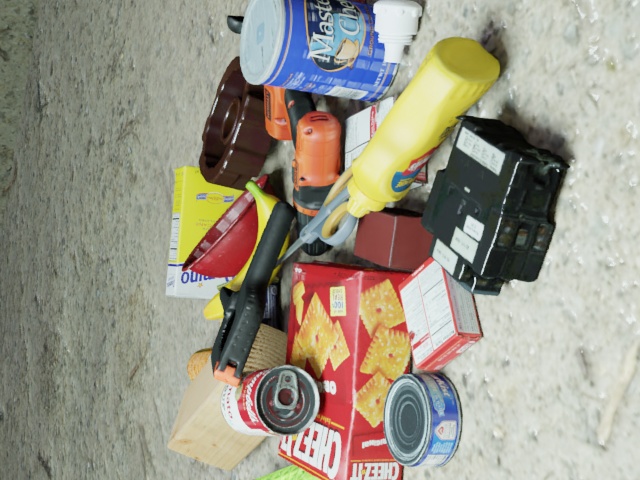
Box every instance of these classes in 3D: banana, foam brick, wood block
[{"bbox_3d":[-0.078,0.022,1.248,0.037,0.069,0.198,-55,-12,-62],"label":"banana"},{"bbox_3d":[0.074,-0.002,1.021,0.078,0.052,0.051,21,104,63],"label":"foam brick"},{"bbox_3d":[-0.099,0.188,1.271,0.206,0.090,0.090,-51,19,49],"label":"wood block"}]

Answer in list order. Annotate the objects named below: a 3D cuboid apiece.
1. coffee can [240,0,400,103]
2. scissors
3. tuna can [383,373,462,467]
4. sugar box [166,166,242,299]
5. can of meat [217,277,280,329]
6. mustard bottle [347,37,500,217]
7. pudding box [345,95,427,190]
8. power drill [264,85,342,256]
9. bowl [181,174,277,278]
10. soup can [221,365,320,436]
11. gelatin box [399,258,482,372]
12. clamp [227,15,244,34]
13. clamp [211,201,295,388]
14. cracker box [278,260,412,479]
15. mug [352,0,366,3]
[{"bbox_3d":[0.000,-0.204,1.111,0.103,0.140,0.103,-21,66,62],"label":"coffee can"},{"bbox_3d":[-0.007,0.001,1.092,0.202,0.016,0.096,-51,23,35],"label":"scissors"},{"bbox_3d":[0.092,0.164,0.973,0.086,0.033,0.086,-21,67,62],"label":"tuna can"},{"bbox_3d":[-0.154,-0.008,1.444,0.048,0.093,0.176,-6,80,64],"label":"sugar box"},{"bbox_3d":[-0.089,0.094,1.335,0.102,0.057,0.084,-22,68,61],"label":"can of meat"},{"bbox_3d":[0.079,-0.091,0.957,0.058,0.096,0.192,43,125,9],"label":"mustard bottle"},{"bbox_3d":[0.064,-0.090,1.076,0.114,0.039,0.090,162,109,-64],"label":"pudding box"},{"bbox_3d":[-0.018,-0.099,1.201,0.188,0.057,0.184,-111,19,-46],"label":"power drill"},{"bbox_3d":[-0.099,-0.006,1.324,0.162,0.055,0.162,-46,11,11],"label":"bowl"},{"bbox_3d":[-0.052,0.162,1.069,0.102,0.068,0.068,160,113,-63],"label":"soup can"},{"bbox_3d":[0.108,0.064,0.964,0.073,0.030,0.089,-48,43,49],"label":"gelatin box"},{"bbox_3d":[-0.055,-0.273,1.275,0.120,0.039,0.171,-55,-14,-3],"label":"clamp"},{"bbox_3d":[-0.085,0.077,1.136,0.165,0.036,0.210,-54,17,45],"label":"clamp"},{"bbox_3d":[0.022,0.131,1.079,0.164,0.072,0.214,-174,89,-65],"label":"cracker box"},{"bbox_3d":[-0.004,-0.268,1.198,0.093,0.081,0.117,29,111,62],"label":"mug"}]
